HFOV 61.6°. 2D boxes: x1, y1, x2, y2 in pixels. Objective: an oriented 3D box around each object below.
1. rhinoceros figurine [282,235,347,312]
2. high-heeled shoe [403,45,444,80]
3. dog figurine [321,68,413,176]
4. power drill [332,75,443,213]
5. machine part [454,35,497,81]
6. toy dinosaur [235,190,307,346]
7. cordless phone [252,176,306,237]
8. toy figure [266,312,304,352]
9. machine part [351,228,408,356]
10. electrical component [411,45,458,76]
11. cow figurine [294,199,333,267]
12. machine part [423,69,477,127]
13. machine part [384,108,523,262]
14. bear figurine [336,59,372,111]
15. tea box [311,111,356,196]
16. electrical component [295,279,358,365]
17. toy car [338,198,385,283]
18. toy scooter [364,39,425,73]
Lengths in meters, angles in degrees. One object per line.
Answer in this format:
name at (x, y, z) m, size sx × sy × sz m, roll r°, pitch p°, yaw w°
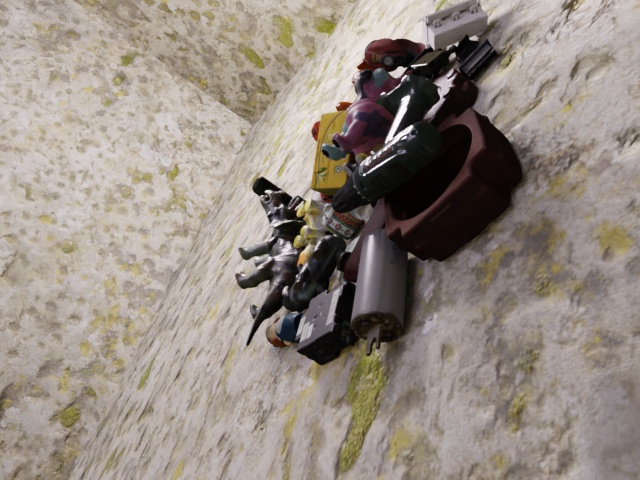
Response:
rhinoceros figurine at (-0.017, 0.071, 1.061) m, size 0.190 × 0.073 × 0.112 m, roll -59°, pitch 17°, yaw 24°
high-heeled shoe at (0.205, -0.342, 1.156) m, size 0.249 × 0.086 × 0.145 m, roll -49°, pitch -12°, yaw -44°
dog figurine at (0.118, -0.225, 1.041) m, size 0.219 × 0.191 × 0.108 m, roll -50°, pitch 3°, yaw -12°
power drill at (0.111, -0.159, 0.880) m, size 0.232 × 0.086 × 0.207 m, roll -28°, pitch 30°, yaw 54°
machine part at (0.302, -0.364, 1.067) m, size 0.084 × 0.039 × 0.139 m, roll -52°, pitch 20°, yaw 26°
toy dinosaur at (-0.083, 0.057, 1.221) m, size 0.192 × 0.131 × 0.405 m, roll -25°, pitch 42°, yaw 14°
cordless phone at (-0.111, -0.067, 1.387) m, size 0.146 × 0.184 × 0.089 m, roll -59°, pitch 23°, yaw -8°
toy figure at (-0.070, 0.181, 1.079) m, size 0.064 × 0.058 × 0.154 m, roll -43°, pitch 6°, yaw -35°
machine part at (0.094, 0.065, 0.816) m, size 0.079 × 0.079 × 0.243 m, roll -40°, pitch 26°, yaw 41°
electrical component at (0.228, -0.355, 1.102) m, size 0.102 × 0.045 × 0.078 m, roll -43°, pitch 28°, yaw -17°
cow figurine at (-0.003, -0.002, 1.177) m, size 0.068 × 0.098 × 0.167 m, roll -38°, pitch 42°, yaw 55°
machine part at (0.223, -0.251, 1.053) m, size 0.179 × 0.056 × 0.179 m, roll -50°, pitch 19°, yaw 24°
machine part at (0.192, -0.080, 0.804) m, size 0.201 × 0.087 × 0.201 m, roll -46°, pitch 23°, yaw 31°
bear figurine at (0.097, -0.379, 1.471) m, size 0.196 × 0.132 × 0.120 m, roll -31°, pitch 27°, yaw 41°
tea box at (0.046, -0.181, 1.135) m, size 0.098 × 0.068 × 0.169 m, roll 0°, pitch 79°, yaw 41°
electrical component at (0.014, 0.145, 0.924) m, size 0.134 × 0.058 × 0.115 m, roll -38°, pitch 24°, yaw 45°
toy car at (0.104, -0.010, 0.961) m, size 0.089 × 0.053 × 0.202 m, roll 9°, pitch 67°, yaw 48°
toy scooter at (0.204, -0.433, 1.281) m, size 0.135 × 0.184 × 0.075 m, roll -127°, pitch 35°, yaw -48°
